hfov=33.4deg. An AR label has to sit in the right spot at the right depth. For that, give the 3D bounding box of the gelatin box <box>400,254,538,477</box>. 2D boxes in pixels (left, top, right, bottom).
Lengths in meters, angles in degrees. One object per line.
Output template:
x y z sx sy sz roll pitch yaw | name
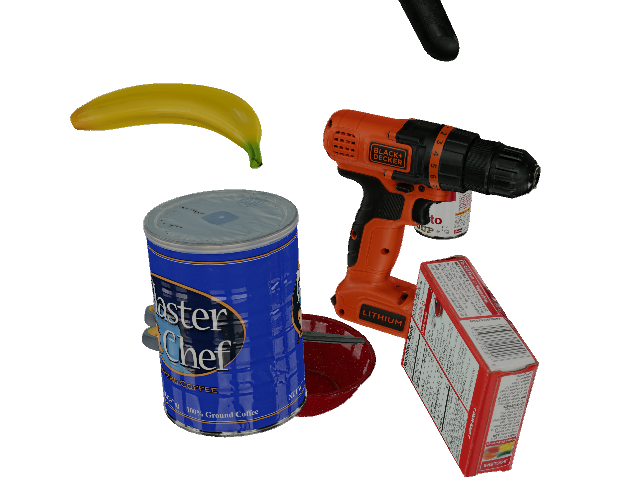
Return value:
0.074 0.063 0.545 0.030 0.073 0.089 -7 37 -17 | gelatin box

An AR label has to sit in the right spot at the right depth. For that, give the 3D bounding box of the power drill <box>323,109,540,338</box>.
0.085 -0.010 0.901 0.185 0.188 0.057 16 25 25 | power drill

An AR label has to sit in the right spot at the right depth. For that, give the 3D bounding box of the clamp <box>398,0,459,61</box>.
0.040 -0.227 0.729 0.209 0.164 0.036 26 -23 -15 | clamp

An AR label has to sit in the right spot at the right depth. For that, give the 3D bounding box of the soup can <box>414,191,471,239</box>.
0.145 -0.061 1.270 0.068 0.102 0.068 0 27 0 | soup can

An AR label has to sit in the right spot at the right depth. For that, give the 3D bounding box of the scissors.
-0.069 0.087 0.944 0.202 0.016 0.096 9 18 15 | scissors

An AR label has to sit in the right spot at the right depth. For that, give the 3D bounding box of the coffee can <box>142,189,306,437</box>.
-0.063 0.047 0.730 0.103 0.140 0.103 -2 22 1 | coffee can

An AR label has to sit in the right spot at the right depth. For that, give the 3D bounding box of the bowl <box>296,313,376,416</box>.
-0.021 0.145 1.178 0.162 0.055 0.162 3 28 -2 | bowl

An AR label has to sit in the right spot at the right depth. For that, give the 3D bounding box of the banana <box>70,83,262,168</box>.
-0.131 -0.115 0.969 0.198 0.037 0.069 12 48 21 | banana
